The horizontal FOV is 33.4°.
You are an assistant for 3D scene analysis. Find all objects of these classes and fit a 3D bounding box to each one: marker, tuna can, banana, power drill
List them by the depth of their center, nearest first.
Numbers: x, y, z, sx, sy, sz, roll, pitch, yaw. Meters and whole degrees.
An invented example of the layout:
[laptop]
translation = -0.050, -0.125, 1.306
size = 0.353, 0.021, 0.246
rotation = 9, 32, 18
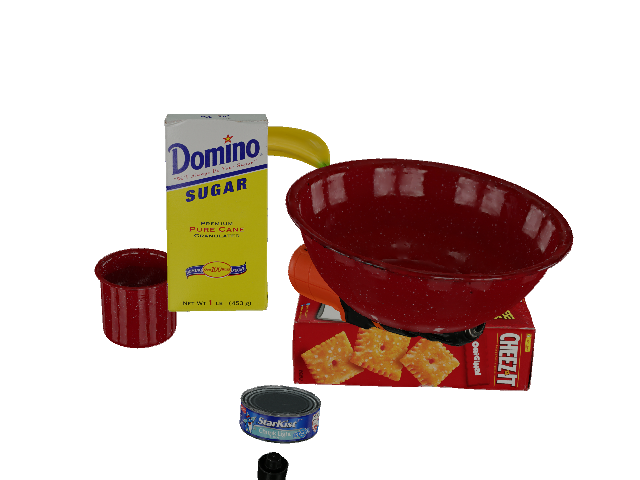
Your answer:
[marker]
translation = -0.035, 0.183, 0.682
size = 0.020, 0.121, 0.020
rotation = 5, 32, -3
[power drill]
translation = 0.096, 0.018, 0.823
size = 0.187, 0.057, 0.185
rotation = -20, 26, -38
[tuna can]
translation = -0.043, 0.185, 1.137
size = 0.086, 0.034, 0.086
rotation = 5, 12, -1
[banana]
translation = -0.070, -0.115, 1.320
size = 0.198, 0.037, 0.069
rotation = 6, 39, 16

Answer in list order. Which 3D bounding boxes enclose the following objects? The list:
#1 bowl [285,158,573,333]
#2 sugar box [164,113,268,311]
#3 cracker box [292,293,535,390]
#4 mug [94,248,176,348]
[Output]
[bowl]
translation = 0.058, 0.007, 0.609
size = 0.162, 0.055, 0.162
rotation = 5, 25, -3
[sugar box]
translation = -0.094, -0.025, 0.966
size = 0.093, 0.176, 0.048
rotation = -1, 15, -5
[cracker box]
translation = 0.085, 0.079, 1.020
size = 0.213, 0.072, 0.164
rotation = 2, 19, 3
[mug]
translation = -0.209, 0.061, 1.185
size = 0.093, 0.081, 0.117
rotation = -22, 36, -40
